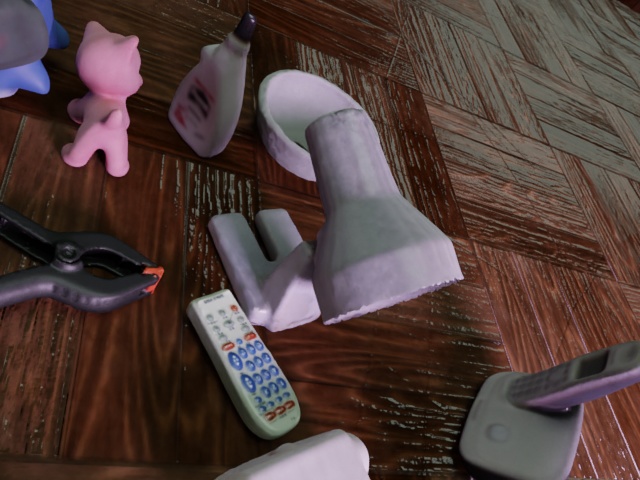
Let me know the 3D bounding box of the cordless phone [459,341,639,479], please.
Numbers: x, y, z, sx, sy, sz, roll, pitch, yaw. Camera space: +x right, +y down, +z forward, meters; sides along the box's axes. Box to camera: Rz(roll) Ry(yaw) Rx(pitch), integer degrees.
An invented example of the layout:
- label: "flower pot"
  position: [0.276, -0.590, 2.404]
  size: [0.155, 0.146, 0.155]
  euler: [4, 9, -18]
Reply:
- label: "cordless phone"
  position: [0.233, 0.168, 0.560]
  size: [0.094, 0.184, 0.148]
  euler: [41, 42, 1]

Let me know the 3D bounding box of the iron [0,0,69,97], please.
- label: "iron"
  position: [-0.361, -0.234, 0.507]
  size: [0.259, 0.141, 0.118]
  euler: [17, 47, -24]

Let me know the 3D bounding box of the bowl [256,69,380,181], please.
- label: "bowl"
  position: [-0.013, -0.130, 0.718]
  size: [0.168, 0.074, 0.167]
  euler: [20, 46, -21]

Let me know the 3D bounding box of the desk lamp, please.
- label: "desk lamp"
  position: [0.005, 0.002, 0.516]
  size: [0.118, 0.213, 0.203]
  euler: [-9, 61, -40]

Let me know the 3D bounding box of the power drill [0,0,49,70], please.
- label: "power drill"
  position: [-0.295, -0.089, 0.382]
  size: [0.075, 0.208, 0.230]
  euler: [42, 42, 2]

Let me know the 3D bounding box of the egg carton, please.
- label: "egg carton"
  position: [-0.013, 0.210, 0.435]
  size: [0.151, 0.069, 0.107]
  euler: [-10, 61, -40]

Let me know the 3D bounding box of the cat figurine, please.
- label: "cat figurine"
  position: [-0.207, -0.147, 0.562]
  size: [0.067, 0.117, 0.127]
  euler: [7, 51, -31]

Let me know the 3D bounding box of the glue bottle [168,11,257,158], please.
- label: "glue bottle"
  position: [-0.107, -0.170, 0.611]
  size: [0.078, 0.173, 0.037]
  euler: [47, 43, 8]
